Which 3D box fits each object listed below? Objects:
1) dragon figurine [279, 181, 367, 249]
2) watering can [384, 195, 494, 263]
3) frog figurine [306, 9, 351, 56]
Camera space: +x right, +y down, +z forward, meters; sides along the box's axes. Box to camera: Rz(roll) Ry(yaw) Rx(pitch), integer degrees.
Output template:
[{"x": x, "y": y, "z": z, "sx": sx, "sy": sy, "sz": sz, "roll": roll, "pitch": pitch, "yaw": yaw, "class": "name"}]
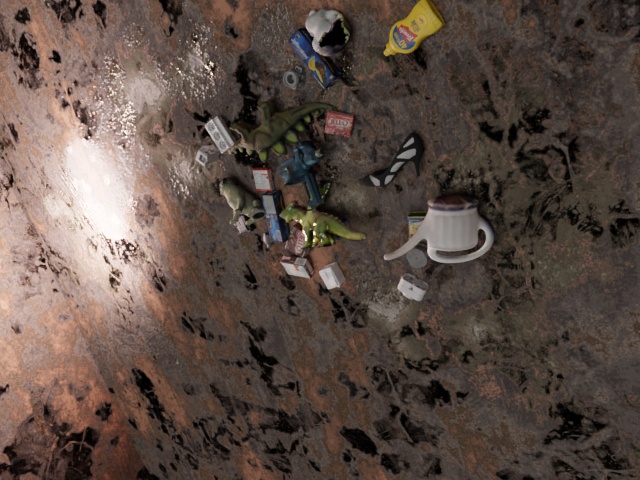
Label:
[{"x": 0.006, "y": -0.092, "z": 1.837, "sx": 0.408, "sy": 0.244, "sz": 0.122, "roll": -10, "pitch": -6, "yaw": 43, "class": "dragon figurine"}, {"x": 0.374, "y": -0.030, "z": 1.620, "sx": 0.347, "sy": 0.221, "sz": 0.105, "roll": -3, "pitch": 16, "yaw": 2, "class": "watering can"}, {"x": 0.018, "y": -0.654, "z": 1.617, "sx": 0.122, "sy": 0.135, "sz": 0.162, "roll": 8, "pitch": 23, "yaw": -34, "class": "frog figurine"}]
